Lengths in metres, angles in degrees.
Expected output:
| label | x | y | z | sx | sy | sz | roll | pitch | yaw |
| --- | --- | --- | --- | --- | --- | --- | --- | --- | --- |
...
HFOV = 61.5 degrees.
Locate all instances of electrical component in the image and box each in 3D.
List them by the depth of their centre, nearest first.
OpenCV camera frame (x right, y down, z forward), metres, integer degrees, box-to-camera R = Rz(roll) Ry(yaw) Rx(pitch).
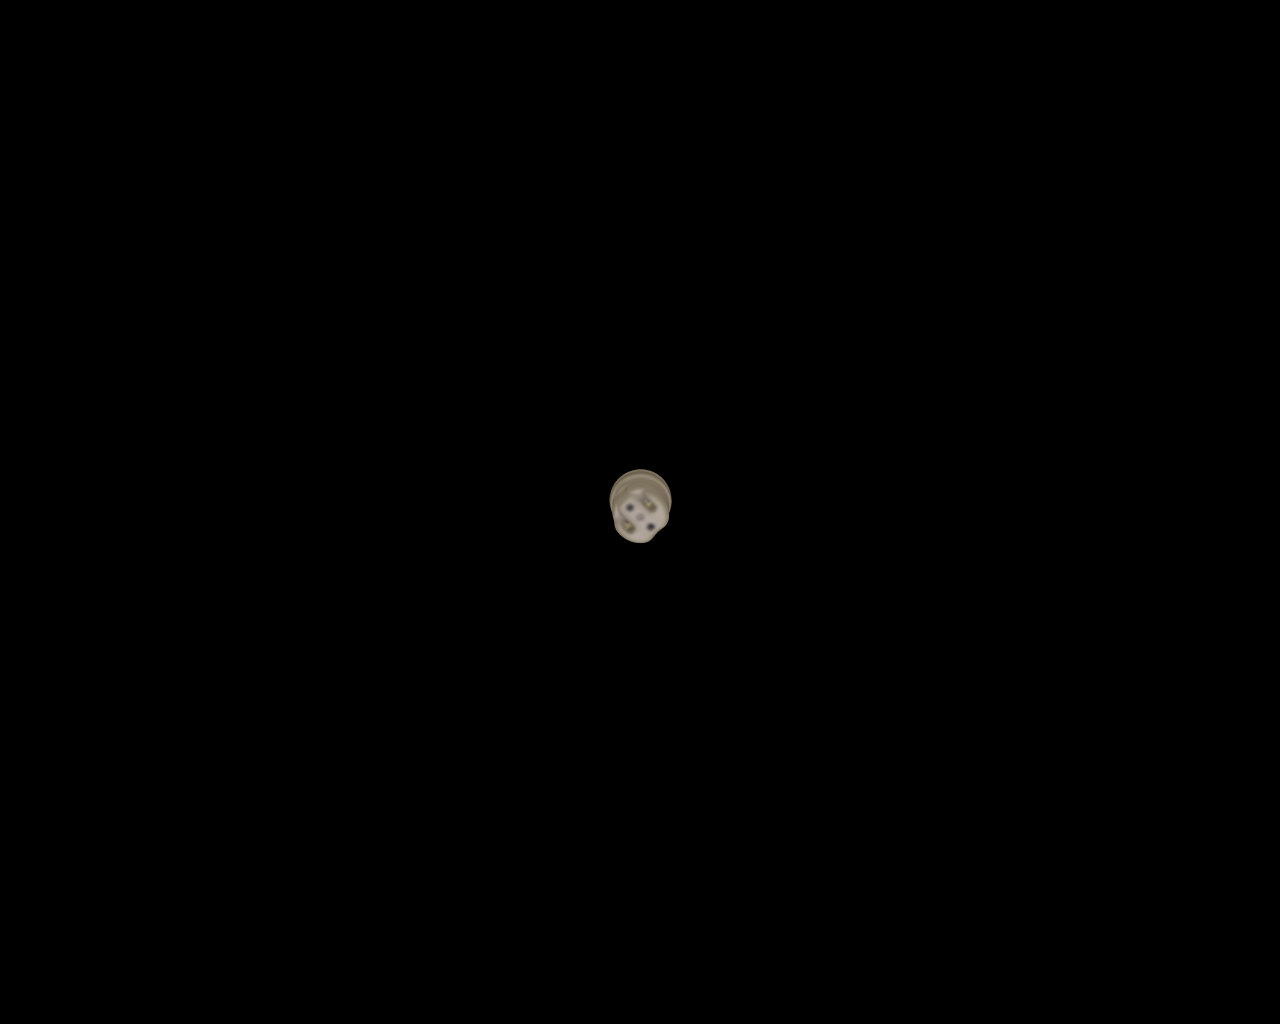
| label | x | y | z | sx | sy | sz | roll | pitch | yaw |
| --- | --- | --- | --- | --- | --- | --- | --- | --- | --- |
| electrical component | 0.001 | -0.003 | 0.650 | 0.040 | 0.040 | 0.046 | 0 | 16 | 0 |
